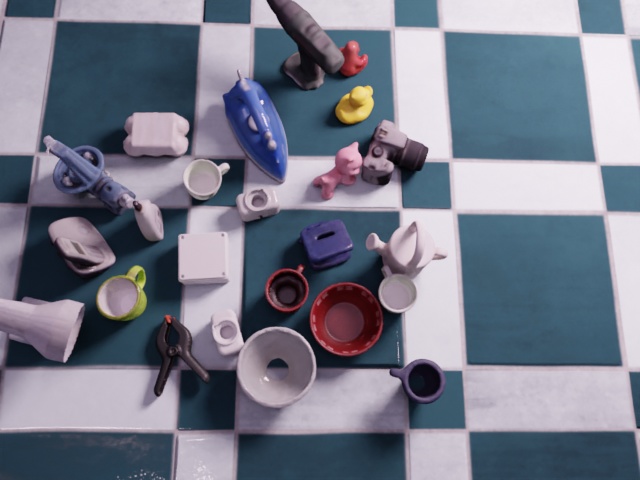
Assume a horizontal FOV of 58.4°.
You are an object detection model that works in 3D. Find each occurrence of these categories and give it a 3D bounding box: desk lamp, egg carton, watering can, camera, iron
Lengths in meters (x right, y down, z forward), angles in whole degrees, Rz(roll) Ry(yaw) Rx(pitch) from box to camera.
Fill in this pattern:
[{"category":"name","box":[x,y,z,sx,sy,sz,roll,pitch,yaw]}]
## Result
[{"category":"desk lamp","box":[-0.562,0.173,1.156,0.203,0.213,0.118,13,74,1]},{"category":"egg carton","box":[-0.386,-0.247,1.354,0.150,0.069,0.107,-2,75,-3]},{"category":"watering can","box":[0.189,0.020,1.241,0.173,0.194,0.101,-14,75,-6]},{"category":"camera","box":[0.180,-0.202,1.350,0.136,0.101,0.143,20,75,3]},{"category":"iron","box":[-0.138,-0.268,1.333,0.119,0.141,0.258,-25,77,-9]}]

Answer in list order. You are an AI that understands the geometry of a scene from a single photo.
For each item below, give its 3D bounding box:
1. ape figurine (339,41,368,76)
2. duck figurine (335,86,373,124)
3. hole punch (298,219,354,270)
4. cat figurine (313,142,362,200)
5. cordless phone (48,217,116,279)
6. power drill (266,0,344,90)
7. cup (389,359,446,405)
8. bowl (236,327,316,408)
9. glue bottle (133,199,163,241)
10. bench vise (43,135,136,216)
[{"category":"ape figurine","box":[0.078,-0.458,1.421,0.077,0.092,0.076,37,76,8]},{"category":"duck figurine","box":[0.086,-0.336,1.391,0.105,0.086,0.077,-35,79,-11]},{"category":"hole punch","box":[0.012,0.005,1.291,0.109,0.091,0.101,-19,76,-7]},{"category":"cat figurine","box":[0.047,-0.165,1.325,0.128,0.118,0.067,-36,79,-11]},{"category":"cordless phone","box":[-0.526,0.003,1.219,0.094,0.185,0.147,-40,80,-12]},{"category":"power drill","box":[-0.041,-0.459,1.355,0.229,0.208,0.076,43,77,9]},{"category":"cup","box":[0.199,0.298,1.217,0.117,0.095,0.092,15,74,2]},{"category":"bowl","box":[-0.092,0.272,1.221,0.167,0.075,0.167,1,75,-2]},{"category":"glue bottle","box":[-0.379,-0.054,1.247,0.037,0.173,0.078,-6,75,-4]},{"category":"bench vise","box":[-0.496,-0.151,1.244,0.207,0.220,0.121,15,74,2]}]
